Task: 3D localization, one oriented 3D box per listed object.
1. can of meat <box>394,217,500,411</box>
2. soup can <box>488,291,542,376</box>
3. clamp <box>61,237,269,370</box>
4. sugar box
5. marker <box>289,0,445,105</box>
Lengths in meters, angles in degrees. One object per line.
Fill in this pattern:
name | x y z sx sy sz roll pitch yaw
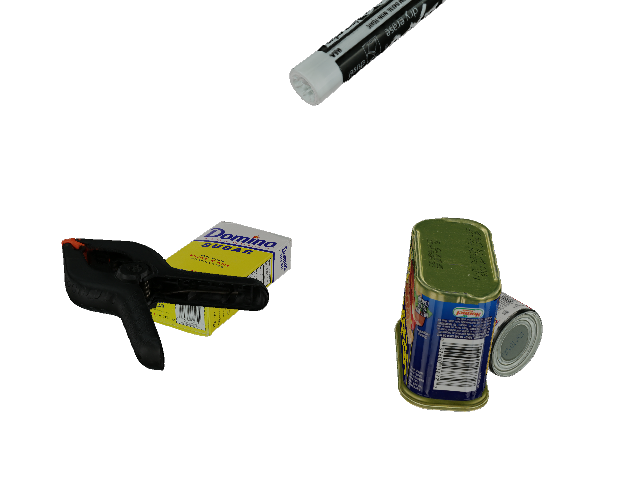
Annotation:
can of meat | 0.080 0.044 0.678 0.057 0.084 0.102 4 30 0
soup can | 0.142 0.071 0.968 0.068 0.068 0.102 0 22 -41
clamp | -0.126 0.034 0.803 0.120 0.039 0.172 -17 35 -40
sugar box | -0.111 0.036 1.127 0.093 0.048 0.176 14 31 22
marker | 0.036 -0.102 0.476 0.121 0.020 0.020 -41 16 -20
